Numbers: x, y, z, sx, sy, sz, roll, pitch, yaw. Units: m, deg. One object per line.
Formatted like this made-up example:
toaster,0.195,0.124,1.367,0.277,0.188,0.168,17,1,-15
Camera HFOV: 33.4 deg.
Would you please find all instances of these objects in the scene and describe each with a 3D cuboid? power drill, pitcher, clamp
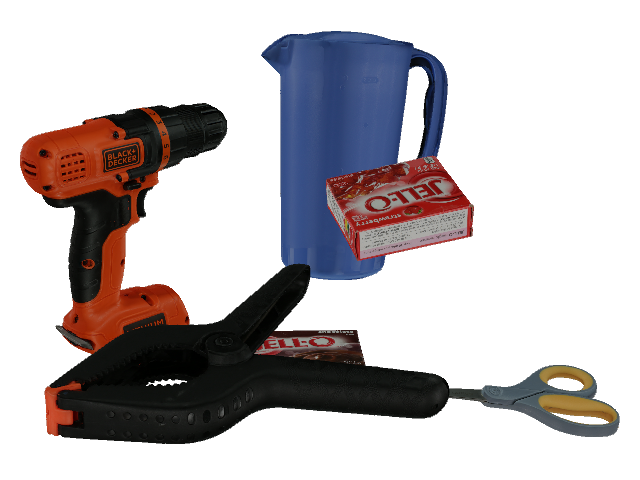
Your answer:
power drill,-0.149,-0.013,0.861,0.184,0.188,0.057,-18,26,-40
pitcher,0.030,-0.088,1.081,0.149,0.243,0.144,12,16,33
clamp,-0.055,0.067,0.609,0.209,0.036,0.165,-8,27,-23

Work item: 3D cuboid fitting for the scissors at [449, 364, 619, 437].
scissors,0.160,0.127,0.935,0.202,0.016,0.096,13,29,9

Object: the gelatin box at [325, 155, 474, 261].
gelatin box,0.056,-0.025,0.767,0.089,0.030,0.073,-13,36,-10

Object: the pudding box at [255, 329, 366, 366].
pudding box,-0.019,0.110,0.936,0.113,0.039,0.090,2,18,-4
